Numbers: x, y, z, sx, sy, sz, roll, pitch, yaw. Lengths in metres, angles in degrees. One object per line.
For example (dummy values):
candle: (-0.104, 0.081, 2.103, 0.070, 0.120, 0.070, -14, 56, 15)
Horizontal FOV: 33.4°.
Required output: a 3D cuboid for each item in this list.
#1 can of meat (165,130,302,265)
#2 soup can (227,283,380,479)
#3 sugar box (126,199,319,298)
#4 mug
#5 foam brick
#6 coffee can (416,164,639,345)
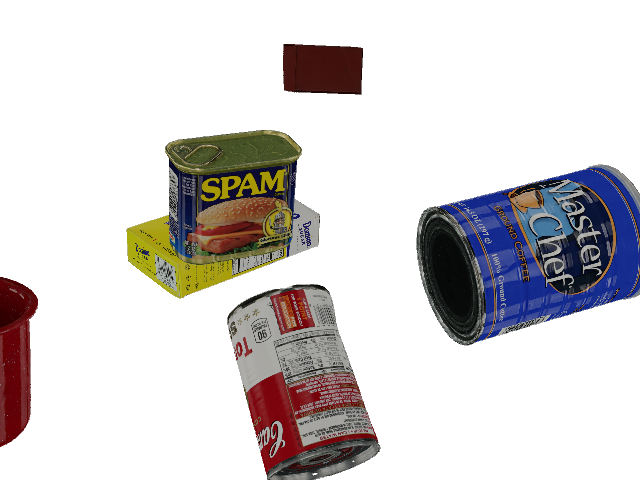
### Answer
can of meat: (-0.069, -0.034, 0.831, 0.102, 0.084, 0.057, -9, 31, -23)
soup can: (-0.011, 0.085, 0.633, 0.068, 0.102, 0.068, -15, -23, -6)
sugar box: (-0.096, -0.004, 1.075, 0.175, 0.048, 0.093, -24, 39, -34)
mug: (-0.219, 0.078, 0.623, 0.093, 0.081, 0.117, 13, 23, 20)
foam brick: (0.002, -0.187, 1.164, 0.078, 0.051, 0.053, 0, 11, -16)
coffee can: (0.155, 0.009, 0.778, 0.140, 0.103, 0.103, -14, 4, -16)
